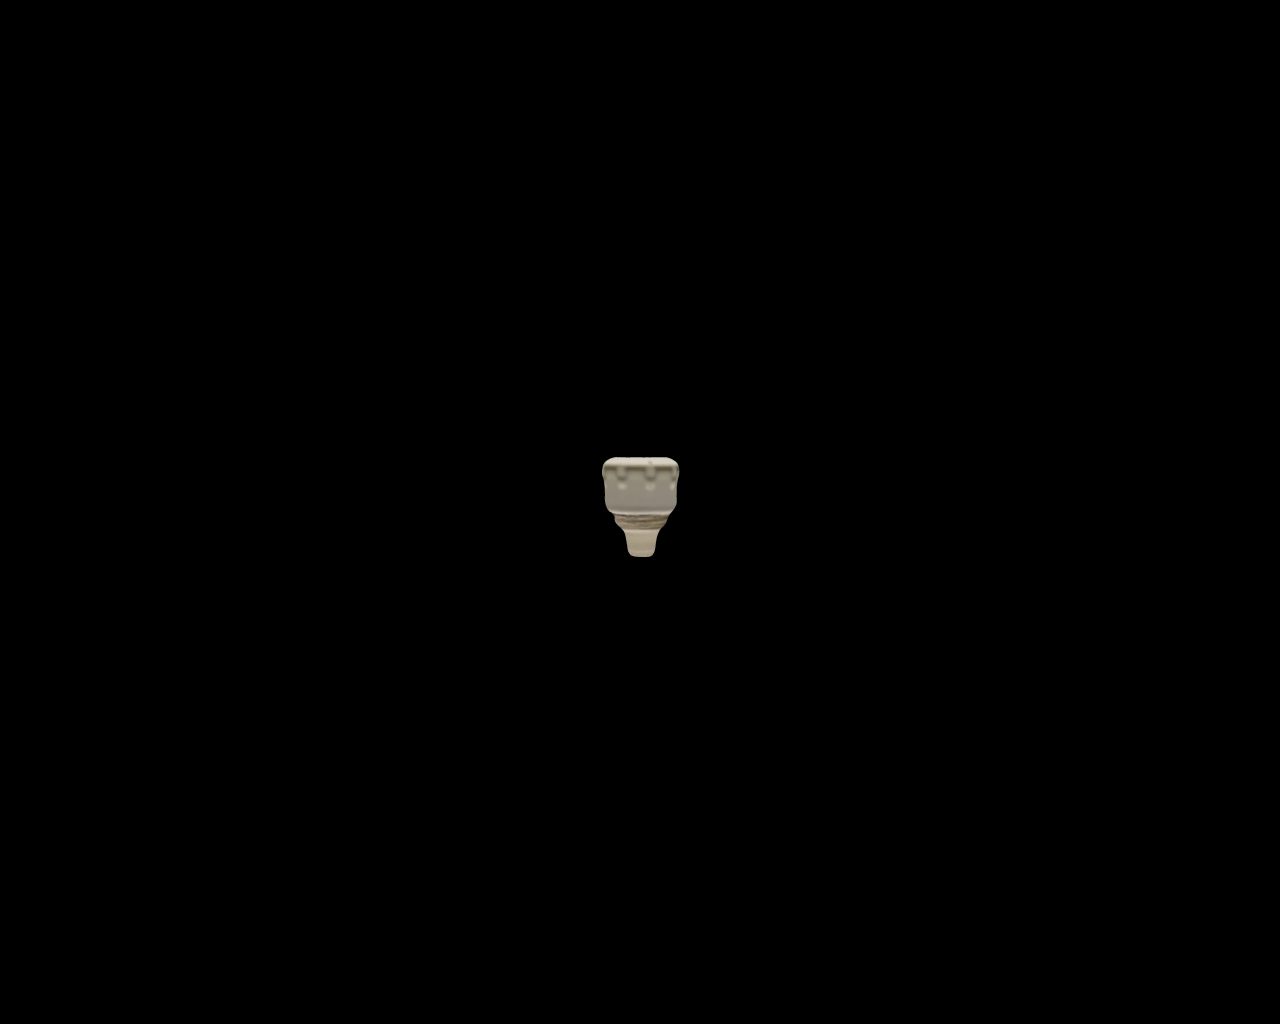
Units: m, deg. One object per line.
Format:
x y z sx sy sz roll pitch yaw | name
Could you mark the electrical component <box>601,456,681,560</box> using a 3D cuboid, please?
0.001 -0.003 0.650 0.048 0.062 0.048 0 4 0 | electrical component
